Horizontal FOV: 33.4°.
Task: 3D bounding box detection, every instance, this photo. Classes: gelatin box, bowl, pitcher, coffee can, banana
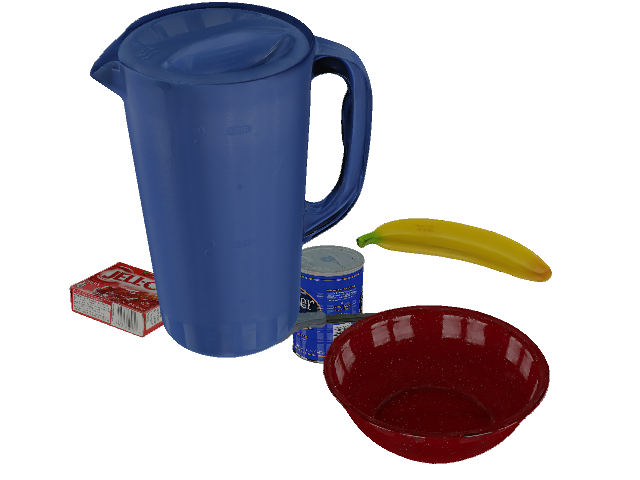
[{"bbox_3d":[-0.180,0.054,1.012,0.089,0.030,0.073,17,26,25],"label":"gelatin box"},{"bbox_3d":[0.083,0.112,0.777,0.162,0.055,0.162,-1,29,0],"label":"bowl"},{"bbox_3d":[-0.059,-0.038,0.767,0.149,0.243,0.144,25,42,31],"label":"pitcher"},{"bbox_3d":[0.010,0.090,1.516,0.103,0.140,0.103,0,20,0],"label":"coffee can"},{"bbox_3d":[0.140,0.009,1.100,0.198,0.037,0.069,9,36,12],"label":"banana"}]

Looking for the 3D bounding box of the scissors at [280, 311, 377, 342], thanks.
[{"bbox_3d":[-0.012,0.096,1.188,0.201,0.016,0.096,4,21,1],"label":"scissors"}]
